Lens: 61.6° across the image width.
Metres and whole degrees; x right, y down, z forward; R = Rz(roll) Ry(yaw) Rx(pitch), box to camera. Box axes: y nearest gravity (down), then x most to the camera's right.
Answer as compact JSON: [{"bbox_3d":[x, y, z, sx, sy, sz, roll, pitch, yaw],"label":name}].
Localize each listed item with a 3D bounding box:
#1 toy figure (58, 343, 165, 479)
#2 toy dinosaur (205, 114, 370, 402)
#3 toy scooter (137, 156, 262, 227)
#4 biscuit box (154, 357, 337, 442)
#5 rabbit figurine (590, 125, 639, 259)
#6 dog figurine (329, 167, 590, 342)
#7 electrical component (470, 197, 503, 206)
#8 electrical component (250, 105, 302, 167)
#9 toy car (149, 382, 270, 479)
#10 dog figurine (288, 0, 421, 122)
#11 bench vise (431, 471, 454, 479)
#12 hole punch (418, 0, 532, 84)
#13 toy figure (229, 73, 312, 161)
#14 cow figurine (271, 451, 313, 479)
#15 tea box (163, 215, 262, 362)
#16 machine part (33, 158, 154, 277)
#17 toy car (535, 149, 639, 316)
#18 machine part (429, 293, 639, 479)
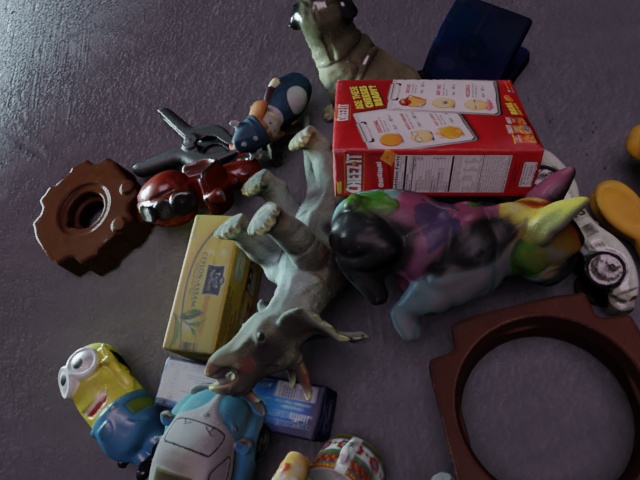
[{"bbox_3d":[-0.246,0.203,0.652,0.180,0.089,0.082,41,69,18],"label":"toy figure"},{"bbox_3d":[-0.004,-0.004,0.633,0.131,0.192,0.405,-24,27,36],"label":"toy dinosaur"},{"bbox_3d":[-0.166,-0.061,0.713,0.184,0.075,0.135,-19,21,4],"label":"toy scooter"},{"bbox_3d":[-0.085,0.184,0.622,0.203,0.062,0.059,6,69,18],"label":"biscuit box"},{"bbox_3d":[0.373,-0.037,0.560,0.163,0.122,0.173,8,89,21],"label":"rabbit figurine"},{"bbox_3d":[0.141,-0.011,0.524,0.219,0.108,0.191,-36,103,27],"label":"dog figurine"},{"bbox_3d":[0.214,0.007,0.606,0.048,0.074,0.119,-33,66,2],"label":"electrical component"},{"bbox_3d":[-0.072,-0.156,0.776,0.078,0.045,0.102,-19,63,-24],"label":"electrical component"},{"bbox_3d":[-0.124,0.228,0.534,0.109,0.103,0.161,13,83,20],"label":"toy car"},{"bbox_3d":[0.060,-0.227,0.684,0.173,0.190,0.121,13,72,19],"label":"dog figurine"},{"bbox_3d":[0.103,0.318,0.457,0.224,0.129,0.240,-12,97,3],"label":"bench vise"},{"bbox_3d":[0.206,-0.245,0.708,0.142,0.092,0.116,33,83,22],"label":"hole punch"},{"bbox_3d":[-0.064,-0.169,0.719,0.064,0.058,0.154,40,53,-10],"label":"toy figure"},{"bbox_3d":[-0.012,0.282,0.513,0.098,0.167,0.068,18,31,16],"label":"cow figurine"},{"bbox_3d":[-0.125,0.064,0.666,0.068,0.098,0.169,3,67,17],"label":"tea box"},{"bbox_3d":[-0.335,-0.036,0.792,0.179,0.056,0.179,-7,66,15],"label":"machine part"},{"bbox_3d":[0.280,-0.009,0.591,0.056,0.073,0.202,-26,63,4],"label":"toy car"},{"bbox_3d":[0.221,0.166,0.524,0.202,0.087,0.201,-16,62,10],"label":"machine part"}]
